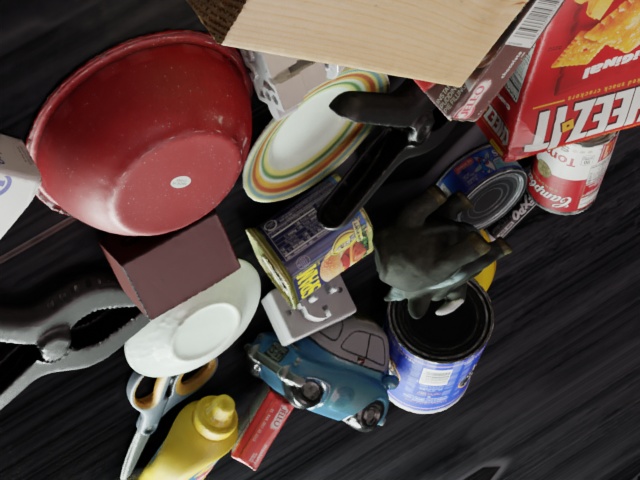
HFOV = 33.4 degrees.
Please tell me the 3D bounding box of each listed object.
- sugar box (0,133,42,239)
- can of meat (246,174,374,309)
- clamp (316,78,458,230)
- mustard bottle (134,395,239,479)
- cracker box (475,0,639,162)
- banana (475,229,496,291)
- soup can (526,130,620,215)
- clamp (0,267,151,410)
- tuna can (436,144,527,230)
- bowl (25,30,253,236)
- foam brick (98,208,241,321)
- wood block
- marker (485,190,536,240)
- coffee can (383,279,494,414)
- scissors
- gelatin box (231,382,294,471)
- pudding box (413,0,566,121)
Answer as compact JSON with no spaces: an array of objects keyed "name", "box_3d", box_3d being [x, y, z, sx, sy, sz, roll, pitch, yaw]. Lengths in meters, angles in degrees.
[{"name":"sugar box","box_3d":[-0.246,-0.029,0.579,0.093,0.048,0.175,-46,148,19]},{"name":"can of meat","box_3d":[-0.006,0.001,0.848,0.084,0.057,0.102,-35,164,-7]},{"name":"clamp","box_3d":[0.058,-0.078,0.789,0.171,0.039,0.120,-27,150,-39]},{"name":"mustard bottle","box_3d":[-0.125,0.203,1.007,0.096,0.058,0.192,-38,167,-48]},{"name":"cracker box","box_3d":[0.218,-0.166,0.807,0.164,0.072,0.214,-15,146,-16]},{"name":"banana","box_3d":[0.142,0.027,1.069,0.070,0.037,0.197,2,151,14]},{"name":"soup can","box_3d":[0.228,-0.079,0.968,0.068,0.068,0.102,-25,149,-16]},{"name":"clamp","box_3d":[-0.206,0.078,0.783,0.209,0.036,0.165,-17,142,-33]},{"name":"tuna can","box_3d":[0.145,-0.045,0.968,0.086,0.034,0.086,-25,150,-16]},{"name":"bowl","box_3d":[-0.102,-0.053,0.681,0.162,0.055,0.162,-26,150,-17]},{"name":"foam brick","box_3d":[-0.105,0.010,0.752,0.078,0.053,0.051,-31,120,-17]},{"name":"wood block","box_3d":[0.021,-0.160,0.615,0.205,0.090,0.091,0,136,-46]},{"name":"marker","box_3d":[0.203,-0.036,1.055,0.121,0.020,0.020,-47,149,20]},{"name":"coffee can","box_3d":[0.111,0.102,1.065,0.102,0.103,0.140,-26,156,-15]},{"name":"scissors","box_3d":[-0.143,0.160,0.995,0.096,0.016,0.202,-21,148,-24]},{"name":"gelatin box","box_3d":[-0.055,0.173,1.025,0.073,0.030,0.089,-59,-174,2]},{"name":"pudding box","box_3d":[0.100,-0.149,0.711,0.039,0.090,0.114,-1,136,-48]}]
